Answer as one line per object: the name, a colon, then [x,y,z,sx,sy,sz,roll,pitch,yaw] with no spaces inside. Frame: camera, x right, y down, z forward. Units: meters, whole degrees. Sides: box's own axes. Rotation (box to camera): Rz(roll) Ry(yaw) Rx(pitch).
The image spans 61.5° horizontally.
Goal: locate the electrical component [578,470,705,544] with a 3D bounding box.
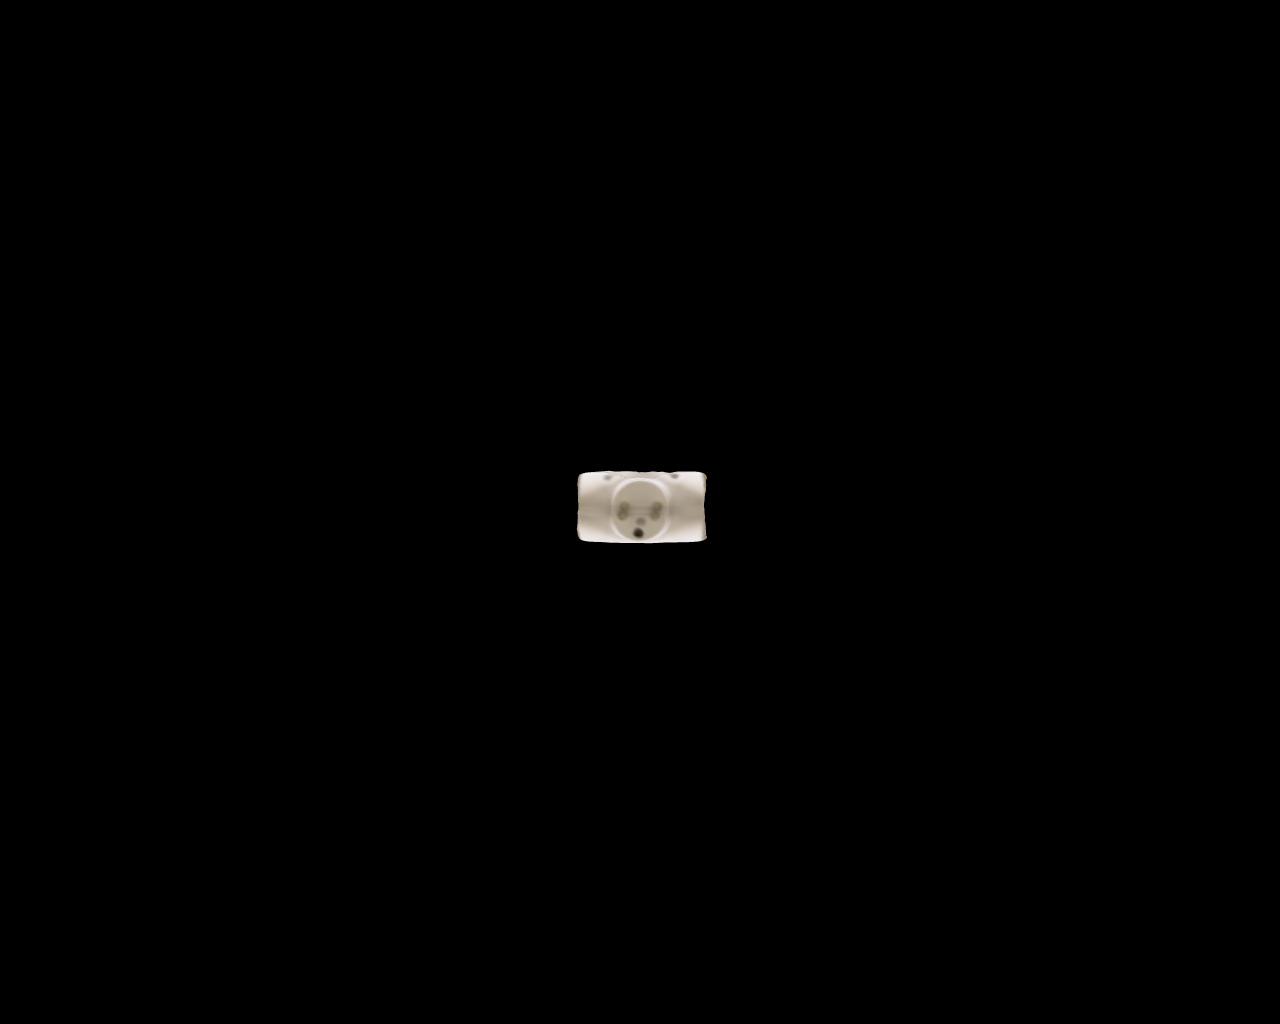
electrical component: [0.001,-0.003,0.650,0.077,0.044,0.079,0,4,2]
